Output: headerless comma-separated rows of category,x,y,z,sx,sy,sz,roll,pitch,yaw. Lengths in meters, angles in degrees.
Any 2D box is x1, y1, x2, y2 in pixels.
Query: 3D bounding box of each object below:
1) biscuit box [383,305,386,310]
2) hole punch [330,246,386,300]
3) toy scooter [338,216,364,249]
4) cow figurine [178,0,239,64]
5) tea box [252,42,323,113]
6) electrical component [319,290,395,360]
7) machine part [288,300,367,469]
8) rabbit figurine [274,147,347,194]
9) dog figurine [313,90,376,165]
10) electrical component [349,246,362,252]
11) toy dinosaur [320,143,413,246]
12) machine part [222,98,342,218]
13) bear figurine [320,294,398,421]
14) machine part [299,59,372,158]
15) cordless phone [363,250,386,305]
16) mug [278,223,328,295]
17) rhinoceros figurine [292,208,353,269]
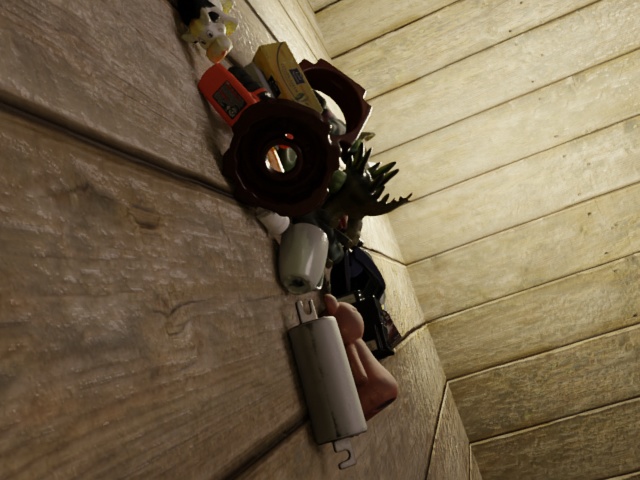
biscuit box,0.131,0.164,1.383,0.059,0.063,0.203,46,27,-64
hole punch,0.074,0.084,1.103,0.142,0.092,0.116,106,-18,-51
toy scooter,0.056,-0.048,1.382,0.135,0.075,0.183,66,12,13
cow figurine,-0.184,-0.352,0.849,0.098,0.068,0.167,30,30,-38
tea box,-0.075,-0.299,1.087,0.169,0.068,0.098,62,-31,9
electrical component,0.066,0.162,0.994,0.058,0.115,0.134,52,23,-59
machine part,0.010,0.203,0.783,0.079,0.079,0.243,37,33,-67
rabbit figurine,-0.040,-0.127,1.020,0.159,0.121,0.170,63,27,-11
dog figurine,0.035,-0.283,1.375,0.219,0.108,0.191,1,68,-39
electrical component,0.101,0.051,1.475,0.078,0.045,0.102,11,59,-77
toy dinosaur,0.074,-0.097,1.122,0.105,0.198,0.472,27,11,-21
machine part,-0.056,-0.123,0.802,0.056,0.179,0.179,-92,158,-65
bear figurine,0.038,0.198,0.888,0.196,0.132,0.120,55,5,24
machine part,0.001,-0.295,1.225,0.201,0.087,0.201,33,59,-11
cordless phone,0.081,0.106,1.234,0.146,0.089,0.184,70,17,0
mug,-0.028,0.045,0.893,0.107,0.081,0.109,-79,152,-48
rhinoceros figurine,-0.002,-0.003,1.023,0.112,0.073,0.190,36,-10,28
